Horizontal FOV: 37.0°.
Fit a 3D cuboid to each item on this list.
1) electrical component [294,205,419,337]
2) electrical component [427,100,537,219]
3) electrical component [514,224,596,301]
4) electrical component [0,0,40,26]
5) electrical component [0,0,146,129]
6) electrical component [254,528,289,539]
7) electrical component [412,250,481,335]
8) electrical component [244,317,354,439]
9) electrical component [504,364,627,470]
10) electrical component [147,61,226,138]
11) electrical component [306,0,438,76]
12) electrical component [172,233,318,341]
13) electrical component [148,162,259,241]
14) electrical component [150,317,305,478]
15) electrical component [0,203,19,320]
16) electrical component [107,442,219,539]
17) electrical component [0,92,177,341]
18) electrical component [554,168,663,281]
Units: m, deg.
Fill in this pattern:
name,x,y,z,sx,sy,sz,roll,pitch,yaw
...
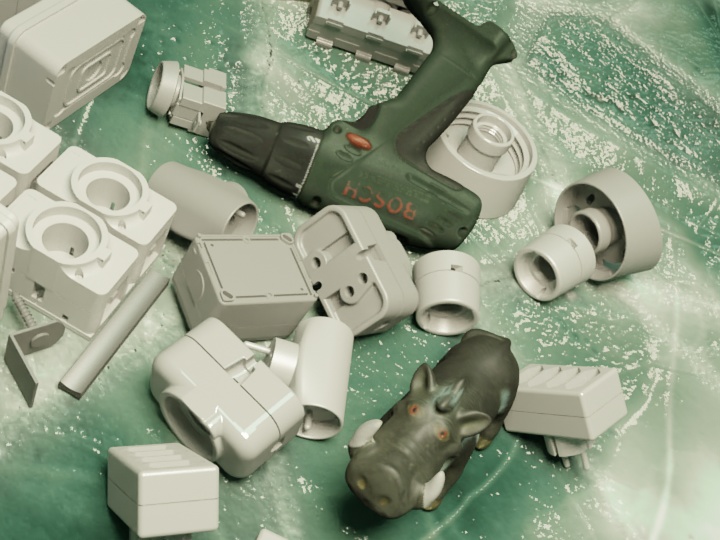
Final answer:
name,x,y,z,sx,sy,sz,roll,pitch,yaw
electrical component,0.000,0.000,0.820,0.059,0.054,0.095,-3,62,-58
electrical component,0.108,-0.107,0.972,0.108,0.060,0.108,13,48,-16
electrical component,0.165,-0.005,0.920,0.047,0.055,0.055,-29,69,-36
electrical component,-0.265,-0.239,0.877,0.061,0.096,0.061,25,46,-6
electrical component,-0.232,-0.173,0.852,0.057,0.078,0.113,38,46,3
electrical component,-0.048,0.189,0.637,0.047,0.076,0.065,27,46,-3
electrical component,0.069,0.019,0.853,0.055,0.055,0.047,14,52,-15
electrical component,-0.046,0.071,0.759,0.079,0.044,0.077,18,47,-12
electrical component,0.155,0.115,0.807,0.047,0.083,0.075,-26,105,-39
electrical component,-0.144,-0.145,0.893,0.055,0.048,0.066,15,47,-24
electrical component,0.014,-0.238,1.033,0.121,0.079,0.063,16,69,-13
electrical component,-0.080,0.015,0.783,0.096,0.061,0.061,-2,53,-37
electrical component,-0.111,-0.049,0.825,0.077,0.043,0.079,28,18,23
electrical component,-0.092,0.087,0.711,0.095,0.053,0.059,42,56,15
electrical component,-0.277,-0.015,0.676,0.109,0.108,0.056,35,48,5
electrical component,-0.120,0.149,0.645,0.047,0.083,0.075,0,91,-25
electrical component,-0.237,-0.048,0.756,0.186,0.060,0.105,30,46,0
electrical component,0.221,-0.040,0.948,0.064,0.099,0.099,-18,62,-29
